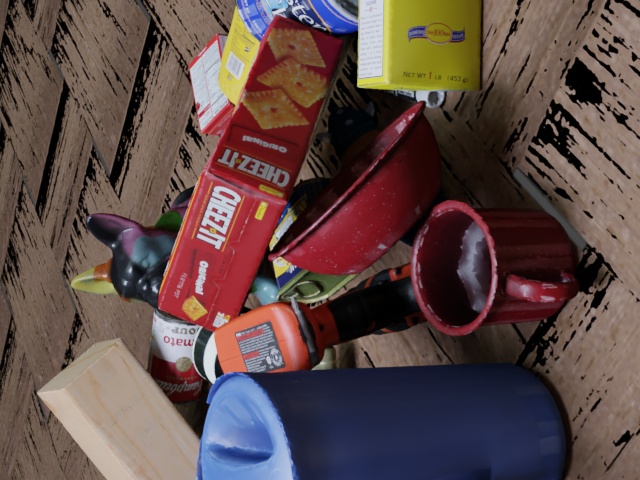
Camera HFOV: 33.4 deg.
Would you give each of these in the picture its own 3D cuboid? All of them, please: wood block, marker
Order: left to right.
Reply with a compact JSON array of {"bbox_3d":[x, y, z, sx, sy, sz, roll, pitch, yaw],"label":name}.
[{"bbox_3d":[-0.205,0.218,1.185,0.206,0.090,0.091,55,150,-11],"label":"wood block"},{"bbox_3d":[0.062,-0.131,0.900,0.121,0.020,0.020,29,116,55],"label":"marker"}]

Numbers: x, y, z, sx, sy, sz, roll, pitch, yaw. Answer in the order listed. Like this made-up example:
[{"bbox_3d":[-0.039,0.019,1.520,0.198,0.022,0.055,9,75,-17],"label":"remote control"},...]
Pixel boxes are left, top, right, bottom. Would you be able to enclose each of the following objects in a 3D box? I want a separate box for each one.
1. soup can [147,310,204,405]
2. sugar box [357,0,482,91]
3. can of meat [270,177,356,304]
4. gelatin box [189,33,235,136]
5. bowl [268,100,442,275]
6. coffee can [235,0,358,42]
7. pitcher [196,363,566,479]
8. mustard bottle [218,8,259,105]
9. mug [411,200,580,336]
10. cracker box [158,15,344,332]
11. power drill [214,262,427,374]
[{"bbox_3d":[-0.163,0.129,1.229,0.069,0.068,0.102,32,118,53],"label":"soup can"},{"bbox_3d":[0.077,-0.202,0.805,0.048,0.093,0.176,10,100,56],"label":"sugar box"},{"bbox_3d":[-0.006,0.001,0.983,0.102,0.057,0.084,-42,54,50],"label":"can of meat"},{"bbox_3d":[-0.109,-0.169,1.166,0.073,0.030,0.089,-34,62,52],"label":"gelatin box"},{"bbox_3d":[0.037,-0.026,0.776,0.055,0.161,0.162,44,142,-5],"label":"bowl"},{"bbox_3d":[0.003,-0.223,0.912,0.141,0.102,0.103,-2,89,58],"label":"coffee can"},{"bbox_3d":[0.052,0.151,0.718,0.145,0.242,0.149,-42,57,51],"label":"pitcher"},{"bbox_3d":[-0.046,-0.224,1.034,0.096,0.058,0.192,50,132,46],"label":"mustard bottle"},{"bbox_3d":[0.129,0.021,0.740,0.117,0.081,0.093,19,107,57],"label":"mug"},{"bbox_3d":[-0.055,-0.055,0.864,0.213,0.072,0.164,-72,5,-46],"label":"cracker box"},{"bbox_3d":[0.014,0.062,0.832,0.185,0.187,0.057,-28,83,53],"label":"power drill"}]
